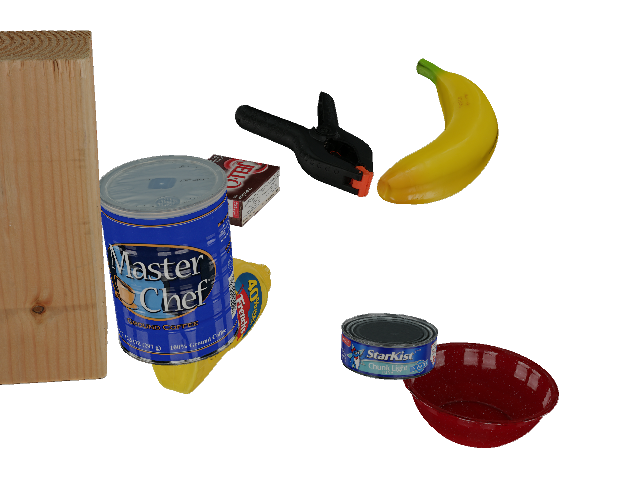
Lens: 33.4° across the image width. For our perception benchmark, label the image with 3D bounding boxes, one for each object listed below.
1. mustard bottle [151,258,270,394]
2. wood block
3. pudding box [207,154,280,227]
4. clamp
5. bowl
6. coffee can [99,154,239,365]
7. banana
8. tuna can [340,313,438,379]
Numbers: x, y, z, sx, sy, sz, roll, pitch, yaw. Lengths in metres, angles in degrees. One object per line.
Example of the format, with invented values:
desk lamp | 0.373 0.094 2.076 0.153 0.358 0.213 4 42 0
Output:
mustard bottle | -0.103 0.072 1.104 0.058 0.096 0.191 12 28 22
wood block | -0.185 -0.022 0.672 0.090 0.206 0.090 -2 22 -10
pudding box | -0.109 -0.061 1.267 0.090 0.039 0.113 11 31 18
clamp | -0.010 -0.101 1.101 0.120 0.039 0.172 -13 40 -22
bowl | 0.163 0.168 1.113 0.162 0.055 0.162 3 24 -2
coffee can | -0.121 0.015 0.866 0.103 0.140 0.103 -2 29 1
banana | 0.087 -0.069 0.735 0.069 0.037 0.197 10 32 7
tuna can | 0.061 0.094 0.948 0.086 0.034 0.086 2 14 -1
